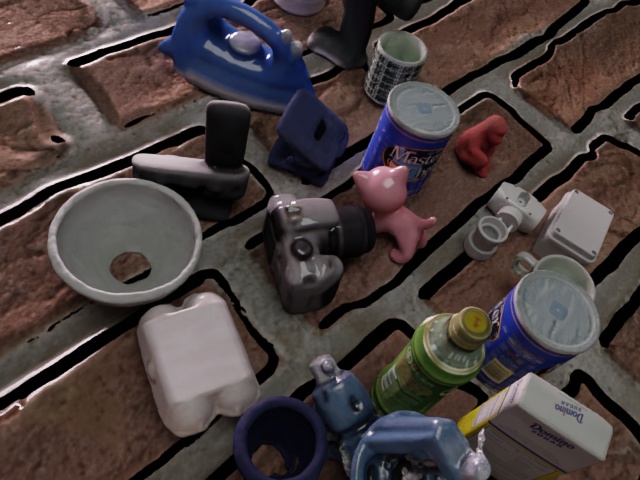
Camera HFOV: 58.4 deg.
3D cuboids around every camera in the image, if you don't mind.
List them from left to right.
[{"bbox_3d":[0.007,0.003,0.724,0.137,0.101,0.143,-7,60,-19],"label":"camera"}]

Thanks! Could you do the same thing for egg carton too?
[{"bbox_3d":[-0.134,0.131,0.621,0.107,0.069,0.150,-16,63,-24],"label":"egg carton"}]

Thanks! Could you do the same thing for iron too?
[{"bbox_3d":[-0.106,-0.291,0.861,0.258,0.141,0.119,23,55,1],"label":"iron"}]

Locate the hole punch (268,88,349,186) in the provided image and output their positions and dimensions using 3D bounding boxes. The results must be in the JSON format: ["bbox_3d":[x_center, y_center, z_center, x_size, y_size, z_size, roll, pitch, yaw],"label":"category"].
[{"bbox_3d":[-0.010,-0.150,0.826,0.101,0.091,0.109,22,55,0],"label":"hole punch"}]

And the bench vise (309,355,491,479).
[{"bbox_3d":[0.059,0.196,0.538,0.207,0.219,0.122,35,56,9],"label":"bench vise"}]

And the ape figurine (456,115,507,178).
[{"bbox_3d":[0.262,-0.157,0.903,0.078,0.092,0.076,-29,69,-29],"label":"ape figurine"}]

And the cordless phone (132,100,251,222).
[{"bbox_3d":[-0.155,-0.113,0.704,0.148,0.185,0.094,2,57,-13],"label":"cordless phone"}]

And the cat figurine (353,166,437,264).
[{"bbox_3d":[0.100,-0.047,0.771,0.127,0.117,0.067,39,56,11],"label":"cat figurine"}]

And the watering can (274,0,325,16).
[{"bbox_3d":[-0.027,-0.497,0.985,0.173,0.194,0.100,-31,69,-29],"label":"watering can"}]

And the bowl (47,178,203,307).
[{"bbox_3d":[-0.223,0.014,0.670,0.167,0.074,0.167,7,56,-11],"label":"bowl"}]

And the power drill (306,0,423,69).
[{"bbox_3d":[0.046,-0.395,0.929,0.229,0.208,0.076,30,55,5],"label":"power drill"}]

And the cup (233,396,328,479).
[{"bbox_3d":[-0.037,0.224,0.571,0.092,0.095,0.117,-27,68,-28],"label":"cup"}]
